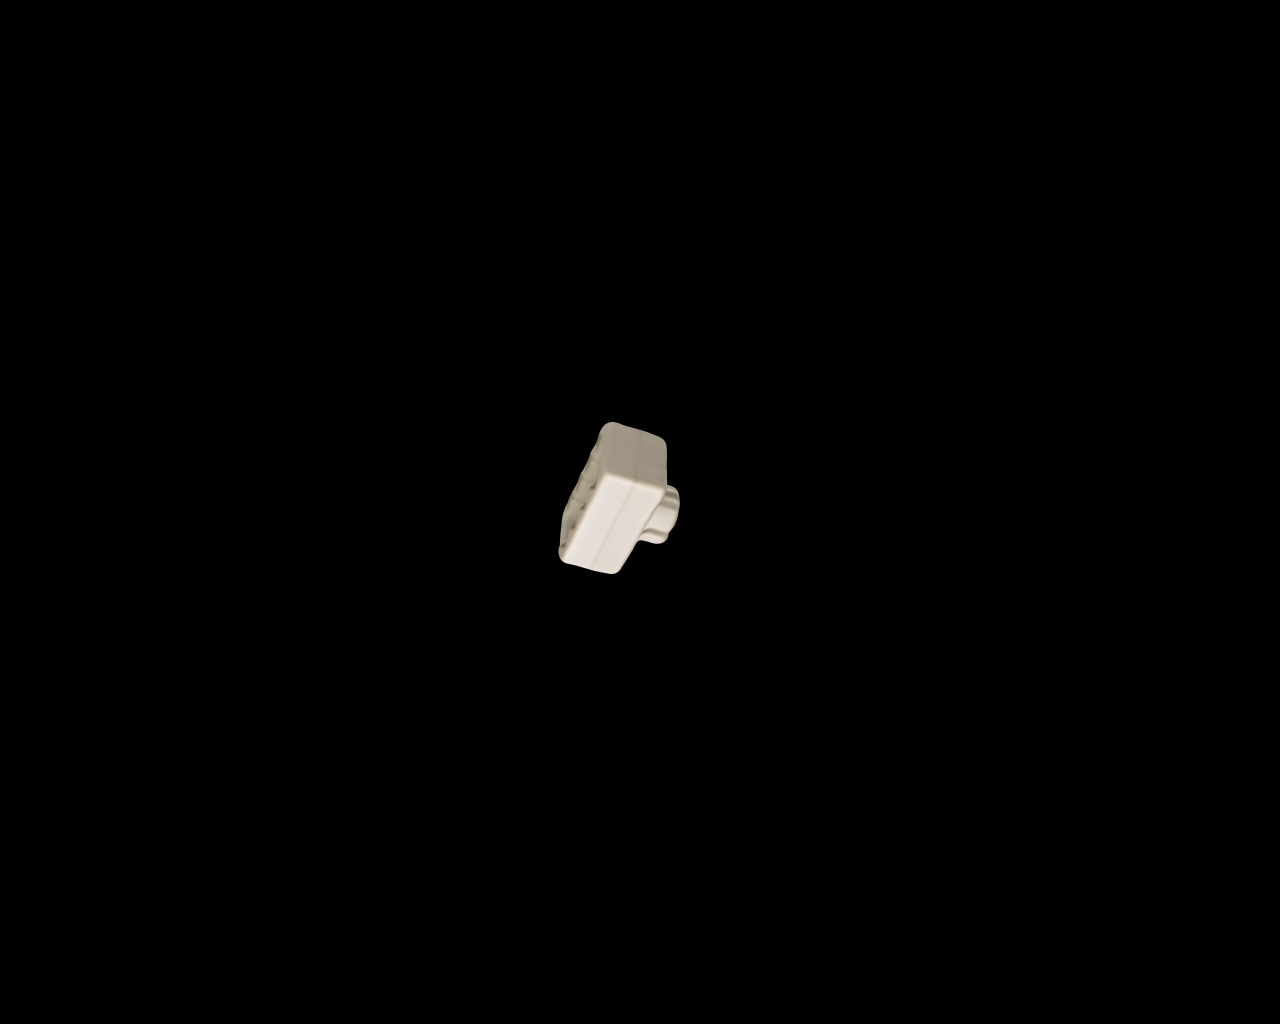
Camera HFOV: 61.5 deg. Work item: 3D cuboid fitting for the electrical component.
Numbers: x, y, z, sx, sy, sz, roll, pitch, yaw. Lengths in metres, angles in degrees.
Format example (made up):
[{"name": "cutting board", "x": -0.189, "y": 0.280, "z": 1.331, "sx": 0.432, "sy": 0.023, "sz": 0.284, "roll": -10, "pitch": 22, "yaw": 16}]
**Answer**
[{"name": "electrical component", "x": 0.001, "y": -0.003, "z": 0.650, "sx": 0.076, "sy": 0.047, "sz": 0.083, "roll": 15, "pitch": -46, "yaw": -15}]
